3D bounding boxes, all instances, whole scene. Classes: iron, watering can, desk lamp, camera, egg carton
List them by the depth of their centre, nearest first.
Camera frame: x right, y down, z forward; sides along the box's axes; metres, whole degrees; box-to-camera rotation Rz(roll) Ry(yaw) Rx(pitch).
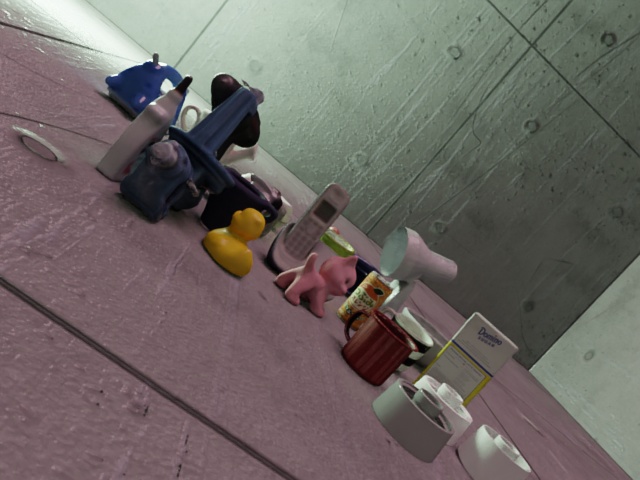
[{"bbox_3d":[-0.141,-0.085,1.103,0.136,0.100,0.143,42,7,11],"label":"camera"},{"bbox_3d":[-0.212,-0.232,1.232,0.173,0.194,0.100,36,8,-31],"label":"watering can"},{"bbox_3d":[-0.352,-0.325,1.273,0.118,0.141,0.259,42,7,8],"label":"iron"},{"bbox_3d":[-0.130,-0.085,1.280,0.107,0.069,0.151,46,9,33],"label":"egg carton"},{"bbox_3d":[0.205,0.100,1.336,0.204,0.213,0.117,38,8,-22],"label":"desk lamp"}]

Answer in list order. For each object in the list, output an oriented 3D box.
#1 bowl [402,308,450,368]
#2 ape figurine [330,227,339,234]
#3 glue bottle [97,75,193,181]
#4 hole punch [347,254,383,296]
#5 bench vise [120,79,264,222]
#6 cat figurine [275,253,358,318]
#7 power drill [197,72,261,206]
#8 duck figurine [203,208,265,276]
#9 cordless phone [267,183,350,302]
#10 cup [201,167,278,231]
[{"bbox_3d":[0.223,0.226,1.228,0.167,0.074,0.167,40,7,-6],"label":"bowl"},{"bbox_3d":[0.013,0.008,1.367,0.078,0.092,0.076,37,8,-27],"label":"ape figurine"},{"bbox_3d":[-0.229,-0.156,0.778,0.037,0.173,0.078,40,7,-6],"label":"glue bottle"},{"bbox_3d":[0.080,0.078,1.304,0.109,0.091,0.101,39,7,-11],"label":"hole punch"},{"bbox_3d":[-0.153,-0.121,0.780,0.122,0.219,0.207,39,7,-16],"label":"bench vise"},{"bbox_3d":[0.008,0.060,0.941,0.128,0.117,0.067,33,11,-47],"label":"cat figurine"},{"bbox_3d":[-0.176,-0.157,0.923,0.075,0.208,0.230,41,7,5],"label":"power drill"},{"bbox_3d":[-0.113,-0.005,0.824,0.078,0.086,0.104,36,9,-35],"label":"duck figurine"},{"bbox_3d":[0.009,0.004,1.012,0.148,0.185,0.094,39,7,-17],"label":"cordless phone"},{"bbox_3d":[-0.135,-0.046,0.922,0.118,0.095,0.091,38,8,-23],"label":"cup"}]
